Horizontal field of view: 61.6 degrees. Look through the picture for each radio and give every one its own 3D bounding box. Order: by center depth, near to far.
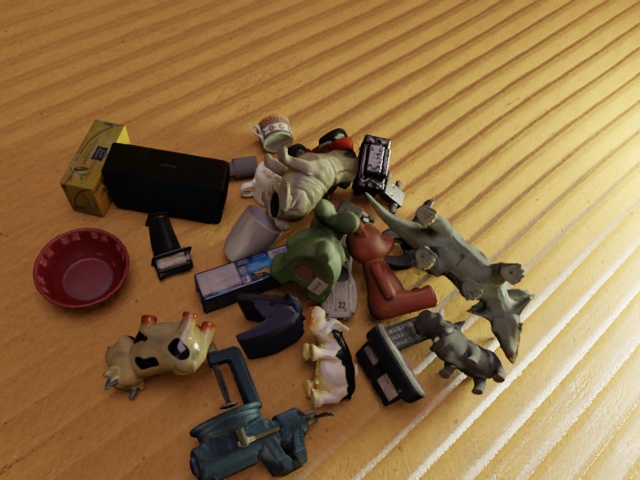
[{"bbox_3d":[-0.296,-0.107,1.057,0.230,0.131,0.073,10,58,-3],"label":"radio"}]

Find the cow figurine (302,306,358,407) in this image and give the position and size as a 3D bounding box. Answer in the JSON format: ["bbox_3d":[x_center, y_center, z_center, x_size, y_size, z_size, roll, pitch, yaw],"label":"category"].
[{"bbox_3d":[0.021,0.197,0.931,0.098,0.068,0.167,-2,92,-17],"label":"cow figurine"}]

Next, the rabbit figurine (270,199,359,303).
[{"bbox_3d":[-0.002,-0.003,0.977,0.121,0.159,0.170,24,42,-3],"label":"rabbit figurine"}]

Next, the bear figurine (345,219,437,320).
[{"bbox_3d":[0.126,0.048,1.022,0.132,0.120,0.196,-12,80,-9],"label":"bear figurine"}]

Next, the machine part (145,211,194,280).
[{"bbox_3d":[-0.299,0.007,1.045,0.084,0.039,0.139,-23,67,-12],"label":"machine part"}]

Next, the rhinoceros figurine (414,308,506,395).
[{"bbox_3d":[0.252,0.194,0.967,0.190,0.073,0.112,35,38,-14],"label":"rhinoceros figurine"}]

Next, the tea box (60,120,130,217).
[{"bbox_3d":[-0.442,-0.145,1.075,0.068,0.098,0.169,11,60,0],"label":"tea box"}]

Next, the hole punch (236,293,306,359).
[{"bbox_3d":[-0.086,0.152,0.941,0.116,0.142,0.092,-1,57,6],"label":"hole punch"}]

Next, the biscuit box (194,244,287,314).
[{"bbox_3d":[-0.133,0.070,1.018,0.203,0.062,0.059,-18,64,-20],"label":"biscuit box"}]

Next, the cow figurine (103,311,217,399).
[{"bbox_3d":[-0.272,0.189,0.880,0.195,0.085,0.127,-9,55,27],"label":"cow figurine"}]

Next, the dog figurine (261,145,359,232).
[{"bbox_3d":[-0.006,-0.100,1.058,0.190,0.121,0.172,3,95,-27],"label":"dog figurine"}]

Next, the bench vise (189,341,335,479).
[{"bbox_3d":[-0.119,0.269,0.871,0.224,0.128,0.241,-17,68,-22],"label":"bench vise"}]

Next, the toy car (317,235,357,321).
[{"bbox_3d":[0.029,0.062,1.054,0.073,0.056,0.202,1,60,-9],"label":"toy car"}]

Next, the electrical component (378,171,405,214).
[{"bbox_3d":[0.155,-0.102,1.176,0.063,0.021,0.094,35,55,-27],"label":"electrical component"}]

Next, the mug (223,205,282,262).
[{"bbox_3d":[-0.132,-0.003,1.047,0.107,0.109,0.081,-47,66,14],"label":"mug"}]

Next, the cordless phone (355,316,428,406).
[{"bbox_3d":[0.173,0.211,0.984,0.184,0.088,0.147,-12,60,-38],"label":"cordless phone"}]

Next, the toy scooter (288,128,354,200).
[{"bbox_3d":[0.018,-0.162,1.175,0.184,0.075,0.135,-28,88,-36],"label":"toy scooter"}]

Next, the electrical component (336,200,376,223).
[{"bbox_3d":[0.060,-0.046,1.131,0.102,0.045,0.078,28,60,8],"label":"electrical component"}]

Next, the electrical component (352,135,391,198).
[{"bbox_3d":[0.108,-0.156,1.135,0.058,0.134,0.115,8,82,-4],"label":"electrical component"}]

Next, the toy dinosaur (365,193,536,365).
[{"bbox_3d":[0.261,0.045,1.036,0.131,0.192,0.405,-45,70,-1],"label":"toy dinosaur"}]
